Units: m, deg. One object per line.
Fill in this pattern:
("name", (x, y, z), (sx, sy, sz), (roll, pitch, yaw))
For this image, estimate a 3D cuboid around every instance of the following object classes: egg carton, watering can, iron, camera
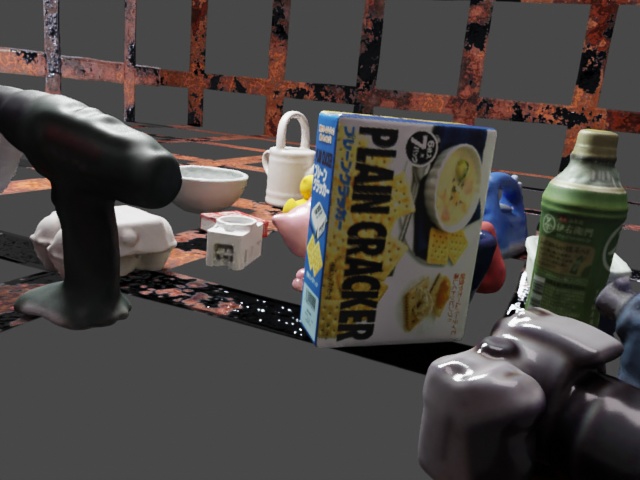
("egg carton", (-0.255, 0.003, 0.684), (0.107, 0.069, 0.151), (17, 18, 39))
("watering can", (-0.050, -0.167, 1.188), (0.172, 0.194, 0.101), (9, 15, 15))
("iron", (0.304, -0.054, 0.983), (0.118, 0.141, 0.259), (16, 17, 36))
("camera", (0.156, 0.109, 0.356), (0.144, 0.101, 0.136), (-6, 18, -38))

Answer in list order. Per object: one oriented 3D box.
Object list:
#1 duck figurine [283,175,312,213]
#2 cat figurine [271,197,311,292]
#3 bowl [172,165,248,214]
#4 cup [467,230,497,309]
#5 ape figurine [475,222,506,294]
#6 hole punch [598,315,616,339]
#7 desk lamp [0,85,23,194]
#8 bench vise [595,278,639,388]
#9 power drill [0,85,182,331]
("duck figurine", (-0.021, -0.078, 1.065), (0.105, 0.086, 0.077), (-9, 20, -44))
("cat figurine", (0.006, 0.002, 0.688), (0.127, 0.118, 0.067), (6, 14, 3))
("bowl", (-0.217, -0.090, 1.059), (0.167, 0.075, 0.167), (5, 14, -1))
("cup", (0.160, 0.034, 0.671), (0.118, 0.095, 0.091), (-8, 20, -44))
("ape figurine", (0.207, 0.020, 0.750), (0.075, 0.092, 0.078), (14, 16, 31))
("hole punch", (0.285, 0.058, 0.632), (0.101, 0.091, 0.109), (10, 15, 19))
("desk lamp", (-0.414, -0.064, 0.589), (0.204, 0.213, 0.117), (-8, 19, -43))
("bench vise", (0.307, 0.052, 0.399), (0.206, 0.220, 0.122), (12, 16, 26))
("power drill", (-0.236, -0.031, 0.539), (0.229, 0.208, 0.076), (11, 15, 21))
